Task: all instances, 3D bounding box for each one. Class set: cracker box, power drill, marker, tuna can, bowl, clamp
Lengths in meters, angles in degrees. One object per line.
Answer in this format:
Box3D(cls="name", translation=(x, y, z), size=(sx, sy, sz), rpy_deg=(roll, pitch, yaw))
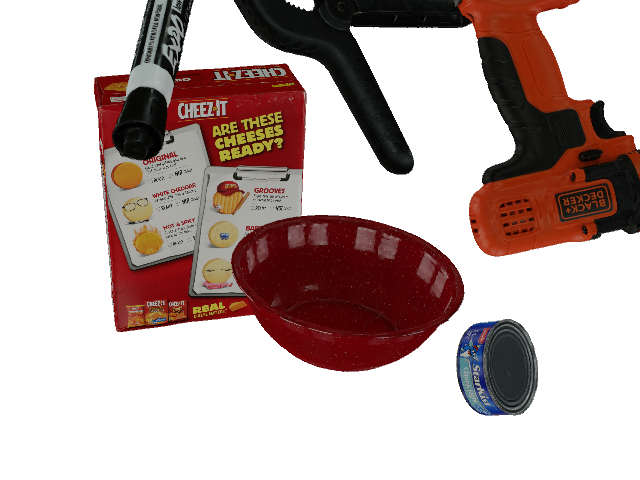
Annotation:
Box3D(cls="cracker box", translation=(-0.100, -0.035, 0.900), size=(0.164, 0.214, 0.072), rpy_deg=(-6, 32, -14))
Box3D(cls="power drill", translation=(0.171, -0.094, 0.678), size=(0.184, 0.187, 0.057), rpy_deg=(-13, -1, -4))
Box3D(cls="marker", translation=(-0.064, -0.074, 0.423), size=(0.020, 0.020, 0.121), rpy_deg=(0, 44, 2))
Box3D(cls="tuna can", translation=(0.159, 0.115, 0.961), size=(0.034, 0.086, 0.085), rpy_deg=(-11, -7, 42))
Box3D(cls="bowl", translation=(0.016, 0.043, 0.745), size=(0.162, 0.055, 0.162), rpy_deg=(5, 29, -3))
Box3D(cls="clamp", translation=(0.010, -0.151, 0.771), size=(0.209, 0.164, 0.036), rpy_deg=(25, -28, -16))
